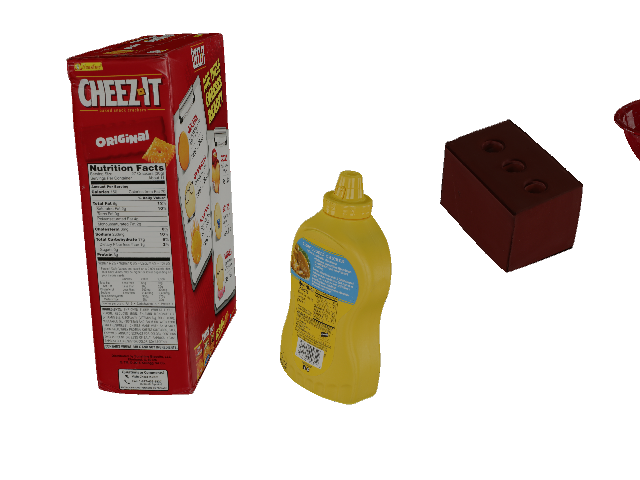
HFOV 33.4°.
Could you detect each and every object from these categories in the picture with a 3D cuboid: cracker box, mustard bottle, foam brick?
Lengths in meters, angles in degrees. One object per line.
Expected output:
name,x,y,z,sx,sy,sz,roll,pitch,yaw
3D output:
cracker box,-0.107,-0.025,0.717,0.072,0.214,0.164,-1,15,6
mustard bottle,0.015,0.035,0.900,0.058,0.192,0.096,-13,27,-41
foam brick,0.118,-0.028,0.669,0.053,0.051,0.078,-21,47,-21

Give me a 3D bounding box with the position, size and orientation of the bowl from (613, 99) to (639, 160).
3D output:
bowl,0.350,-0.089,0.971,0.162,0.055,0.162,-5,22,2
